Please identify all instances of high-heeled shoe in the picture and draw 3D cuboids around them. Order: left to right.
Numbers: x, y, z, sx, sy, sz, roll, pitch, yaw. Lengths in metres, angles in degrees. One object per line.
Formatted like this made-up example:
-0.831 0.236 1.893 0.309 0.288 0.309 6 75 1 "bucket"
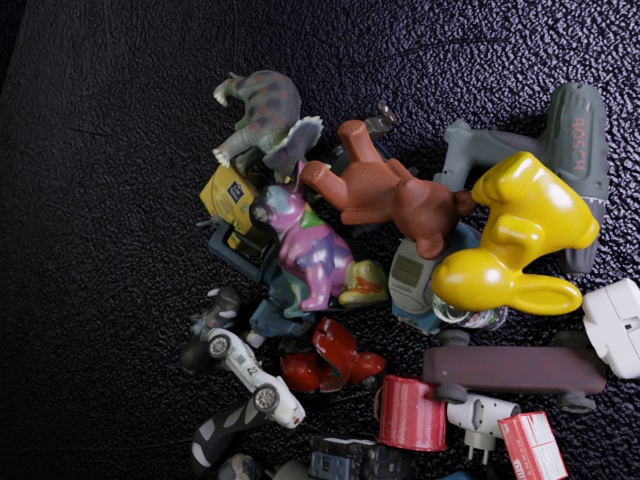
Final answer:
-0.122 0.323 0.894 0.145 0.086 0.248 29 105 27 "high-heeled shoe"

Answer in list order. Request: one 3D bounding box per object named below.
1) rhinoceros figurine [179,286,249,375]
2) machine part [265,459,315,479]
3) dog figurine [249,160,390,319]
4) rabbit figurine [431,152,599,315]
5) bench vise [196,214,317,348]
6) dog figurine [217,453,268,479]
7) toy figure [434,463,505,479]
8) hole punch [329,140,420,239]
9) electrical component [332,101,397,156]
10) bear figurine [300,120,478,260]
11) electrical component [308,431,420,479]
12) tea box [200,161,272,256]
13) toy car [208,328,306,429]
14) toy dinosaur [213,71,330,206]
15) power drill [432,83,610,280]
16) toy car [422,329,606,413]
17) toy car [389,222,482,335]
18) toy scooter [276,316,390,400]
-0.190 0.161 0.962 0.190 0.112 0.073 -56 48 25 "rhinoceros figurine"
0.007 0.387 0.757 0.244 0.079 0.079 21 93 42 "machine part"
-0.002 -0.002 0.784 0.108 0.191 0.219 145 117 -71 "dog figurine"
0.202 0.014 0.586 0.162 0.122 0.173 44 90 -5 "rabbit figurine"
-0.093 0.048 0.876 0.241 0.129 0.223 33 94 9 "bench vise"
-0.138 0.433 0.813 0.121 0.172 0.191 -36 64 15 "dog figurine"
0.149 0.338 0.649 0.180 0.082 0.089 -33 70 24 "toy figure"
0.076 -0.085 0.829 0.116 0.092 0.142 44 108 7 "hole punch"
0.070 -0.177 0.861 0.102 0.078 0.045 -32 84 36 "electrical component"
0.088 -0.062 0.684 0.120 0.131 0.196 -48 37 -10 "bear figurine"
0.051 0.289 0.708 0.115 0.134 0.058 -10 72 40 "electrical component"
-0.149 -0.062 1.012 0.098 0.068 0.170 -53 51 17 "tea box"
-0.102 0.205 0.816 0.056 0.073 0.202 -42 58 -14 "toy car"
-0.092 -0.232 0.984 0.192 0.131 0.405 -22 56 15 "toy dinosaur"
0.249 -0.078 0.674 0.208 0.086 0.232 9 87 46 "power drill"
0.222 0.152 0.631 0.202 0.053 0.089 -6 60 26 "toy car"
0.140 0.041 0.720 0.109 0.103 0.161 28 95 42 "toy car"
0.002 0.169 0.782 0.184 0.135 0.075 -13 34 34 "toy scooter"
